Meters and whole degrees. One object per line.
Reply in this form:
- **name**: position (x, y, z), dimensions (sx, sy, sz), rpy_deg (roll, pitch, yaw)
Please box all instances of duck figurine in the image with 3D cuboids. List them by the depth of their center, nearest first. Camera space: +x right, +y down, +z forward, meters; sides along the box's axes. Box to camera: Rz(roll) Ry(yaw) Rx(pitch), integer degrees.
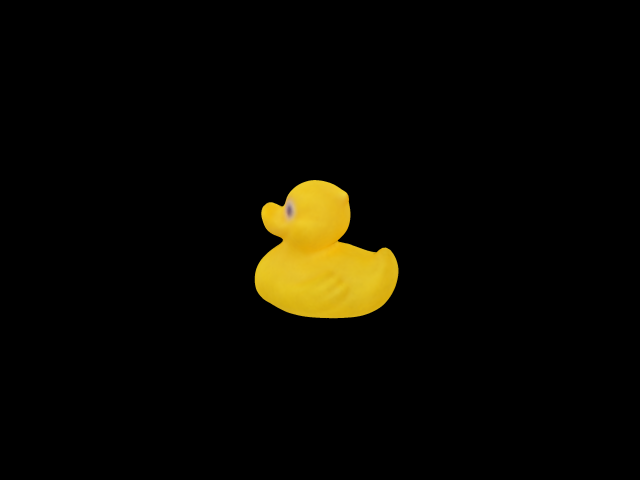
- **duck figurine**: position (0.004, 0.001, 0.400), dimensions (0.104, 0.086, 0.078), rpy_deg (8, 28, 16)
